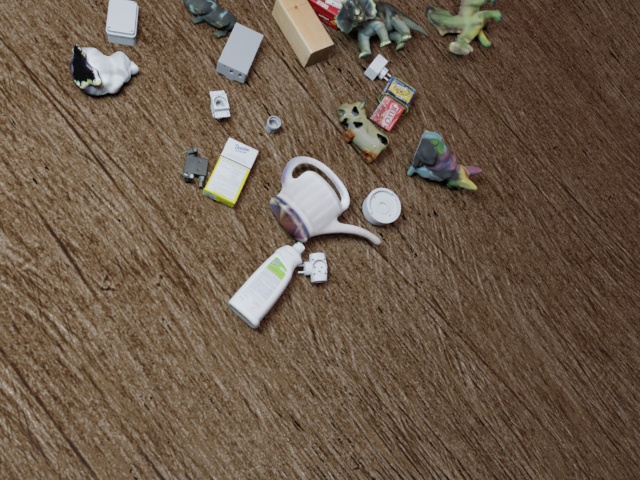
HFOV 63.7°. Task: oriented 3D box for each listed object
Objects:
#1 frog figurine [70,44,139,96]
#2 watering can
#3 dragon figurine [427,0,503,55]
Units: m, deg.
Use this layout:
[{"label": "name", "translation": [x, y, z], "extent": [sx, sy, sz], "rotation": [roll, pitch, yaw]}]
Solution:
[{"label": "frog figurine", "translation": [-0.580, -0.458, 1.387], "extent": [0.138, 0.120, 0.162], "rotation": [43, 31, 6]}, {"label": "watering can", "translation": [0.004, -0.073, 1.444], "extent": [0.227, 0.103, 0.347], "rotation": [-39, 91, -22]}, {"label": "dragon figurine", "translation": [0.502, -0.814, 1.837], "extent": [0.243, 0.120, 0.418], "rotation": [-2, 66, -10]}]
